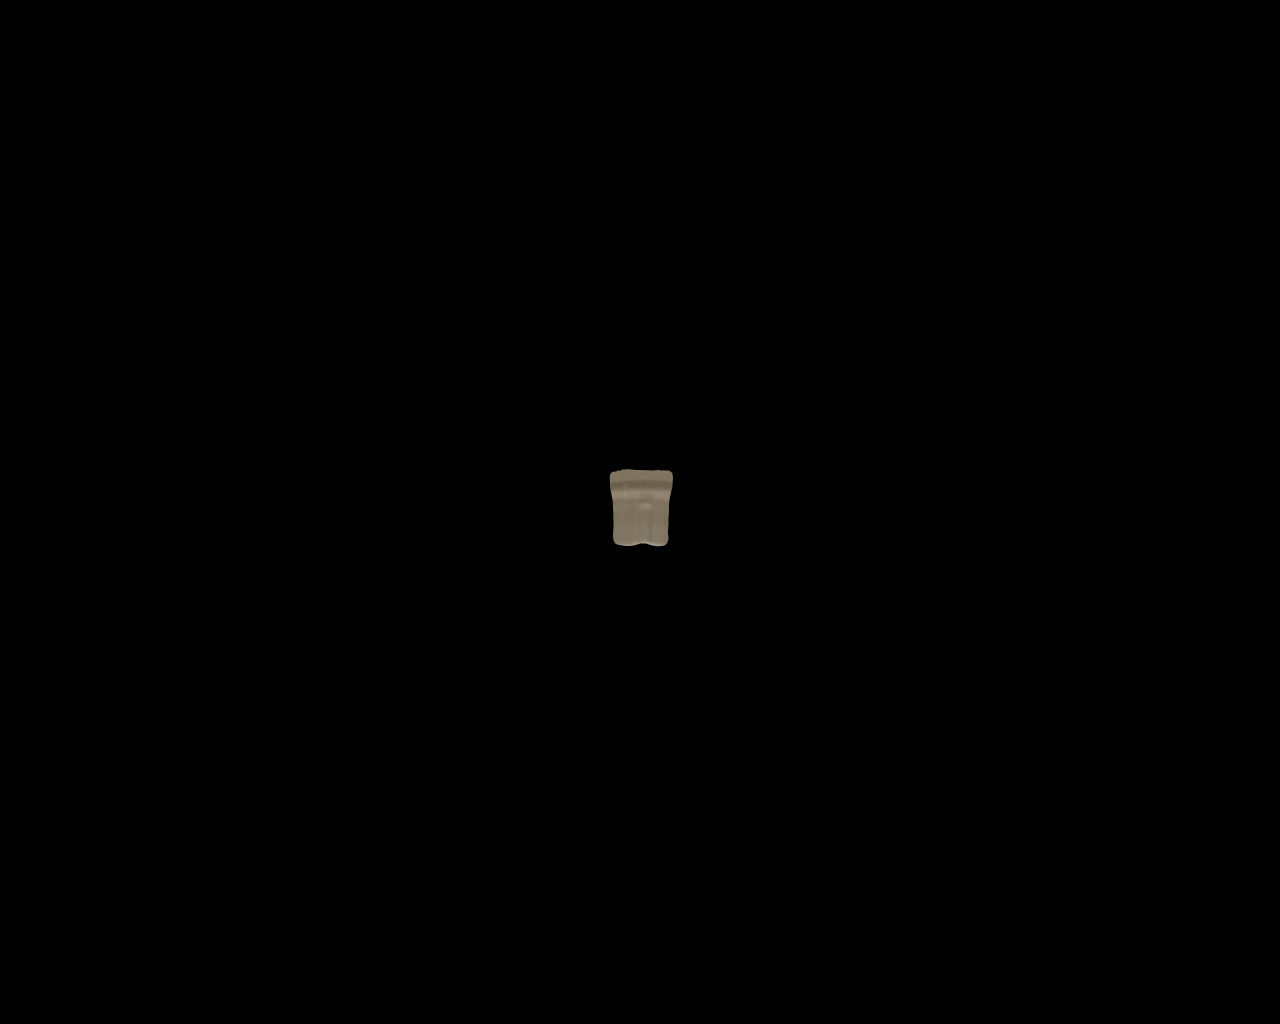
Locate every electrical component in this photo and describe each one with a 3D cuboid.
[{"bbox_3d":[0.001,-0.003,0.650,0.040,0.046,0.040,0,-3,0],"label":"electrical component"}]
